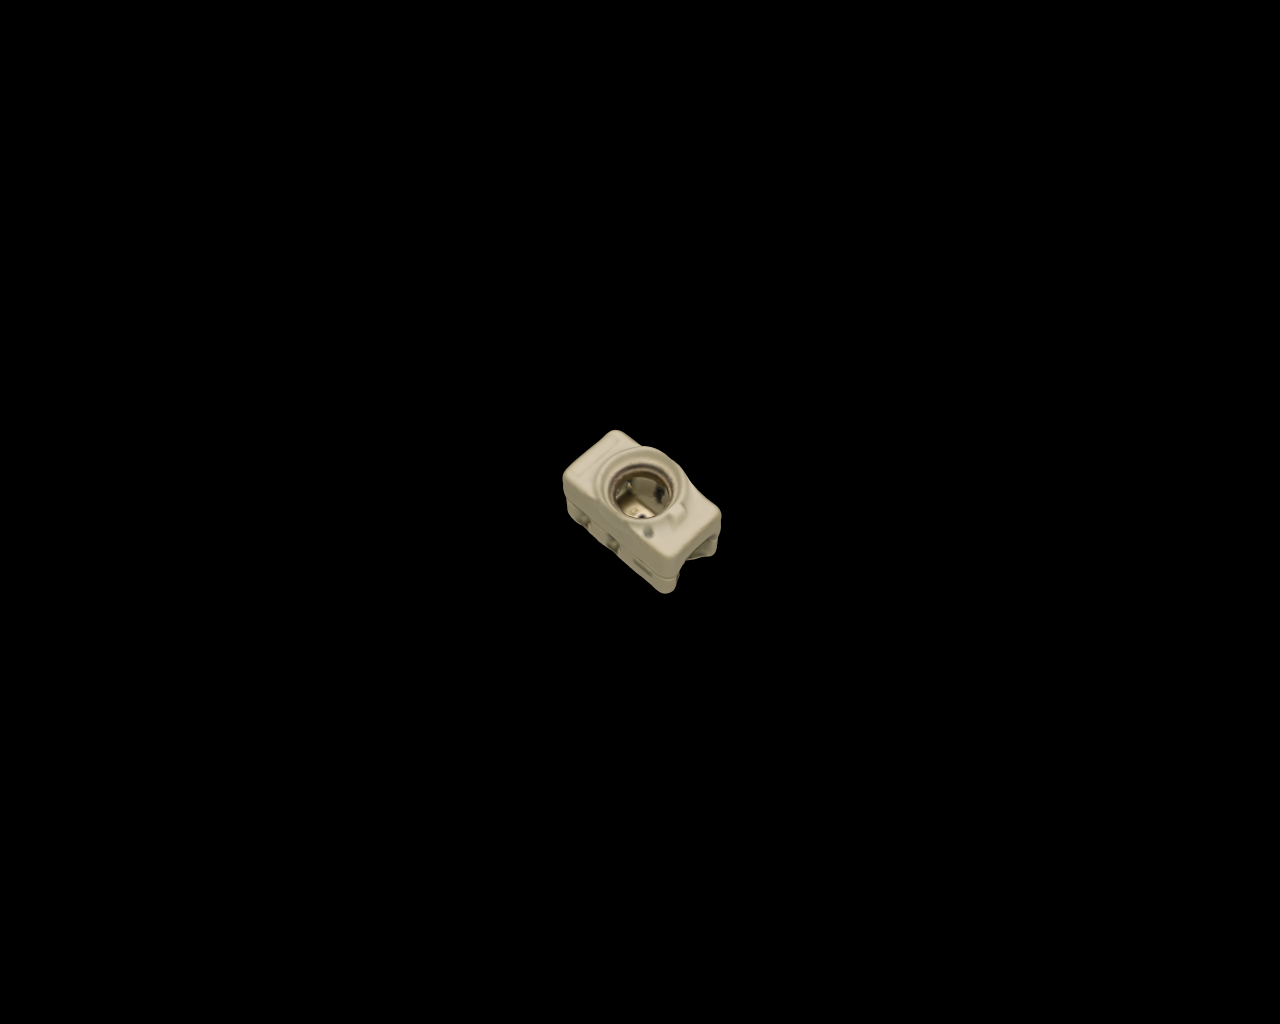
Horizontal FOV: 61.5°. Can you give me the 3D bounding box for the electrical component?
[{"bbox_3d":[0.001,-0.003,0.650,0.089,0.050,0.055,39,-24,22],"label":"electrical component"}]
